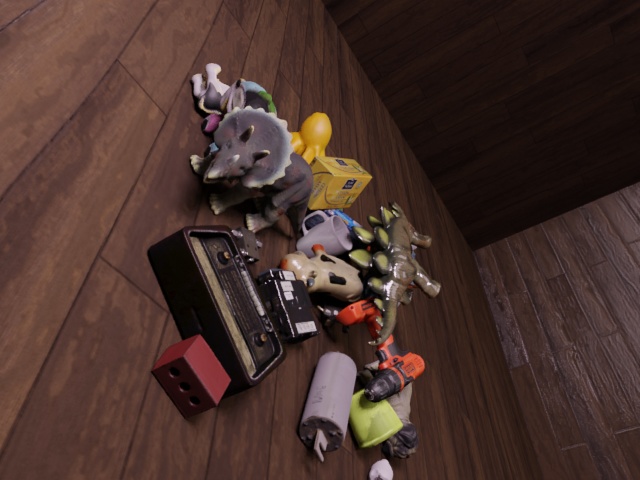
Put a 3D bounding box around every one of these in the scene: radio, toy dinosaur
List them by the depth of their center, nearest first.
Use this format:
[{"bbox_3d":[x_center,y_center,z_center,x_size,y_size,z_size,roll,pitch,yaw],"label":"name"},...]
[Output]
[{"bbox_3d":[-0.139,0.094,0.759,0.229,0.073,0.131,66,21,4],"label":"radio"},{"bbox_3d":[-0.083,-0.108,0.961,0.404,0.192,0.131,21,49,-59],"label":"toy dinosaur"},{"bbox_3d":[0.149,0.055,1.123,0.198,0.105,0.472,37,34,-25],"label":"toy dinosaur"}]

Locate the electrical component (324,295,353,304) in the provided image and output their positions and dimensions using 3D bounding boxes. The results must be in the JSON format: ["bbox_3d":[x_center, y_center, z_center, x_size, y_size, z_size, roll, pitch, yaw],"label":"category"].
[{"bbox_3d":[0.027,0.090,1.197,0.119,0.048,0.075,56,22,-25],"label":"electrical component"}]

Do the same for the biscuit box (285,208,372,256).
[{"bbox_3d":[0.021,-0.039,1.209,0.202,0.063,0.059,36,26,-8],"label":"biscuit box"}]

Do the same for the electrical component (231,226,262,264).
[{"bbox_3d":[-0.129,0.012,0.949,0.094,0.021,0.063,28,41,-59],"label":"electrical component"}]

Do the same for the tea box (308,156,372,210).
[{"bbox_3d":[0.029,-0.123,1.172,0.068,0.098,0.169,48,28,21],"label":"tea box"}]

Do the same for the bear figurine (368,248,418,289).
[{"bbox_3d":[0.211,0.064,1.567,0.195,0.120,0.132,50,21,-37],"label":"bear figurine"}]

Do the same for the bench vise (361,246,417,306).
[{"bbox_3d":[0.170,0.090,1.385,0.241,0.129,0.223,-138,-121,-78],"label":"bench vise"}]

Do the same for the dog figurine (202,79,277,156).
[{"bbox_3d":[-0.106,-0.191,1.034,0.219,0.191,0.108,16,44,-43],"label":"dog figurine"}]

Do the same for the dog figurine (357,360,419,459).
[{"bbox_3d":[0.171,0.356,1.168,0.172,0.121,0.190,-12,83,-50],"label":"dog figurine"}]

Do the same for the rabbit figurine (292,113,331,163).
[{"bbox_3d":[-0.049,-0.208,1.184,0.162,0.173,0.121,66,16,17],"label":"rabbit figurine"}]

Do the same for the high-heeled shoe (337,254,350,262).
[{"bbox_3d":[0.059,0.002,1.333,0.145,0.086,0.248,66,16,13],"label":"high-heeled shoe"}]

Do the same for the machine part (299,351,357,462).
[{"bbox_3d":[0.016,0.272,0.921,0.079,0.079,0.243,58,23,-16],"label":"machine part"}]

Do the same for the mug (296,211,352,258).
[{"bbox_3d":[-0.002,-0.003,1.148,0.109,0.107,0.081,53,24,-23],"label":"mug"}]

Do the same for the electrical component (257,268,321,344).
[{"bbox_3d":[-0.062,0.115,0.941,0.115,0.058,0.134,17,50,-65],"label":"electrical component"}]

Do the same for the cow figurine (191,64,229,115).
[{"bbox_3d":[-0.181,-0.265,1.076,0.167,0.068,0.098,30,45,-51],"label":"cow figurine"}]

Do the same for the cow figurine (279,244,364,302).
[{"bbox_3d":[0.004,0.075,1.072,0.195,0.085,0.127,20,35,-30],"label":"cow figurine"}]

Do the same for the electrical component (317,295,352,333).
[{"bbox_3d":[0.031,0.141,1.123,0.102,0.078,0.045,-74,179,-54],"label":"electrical component"}]
